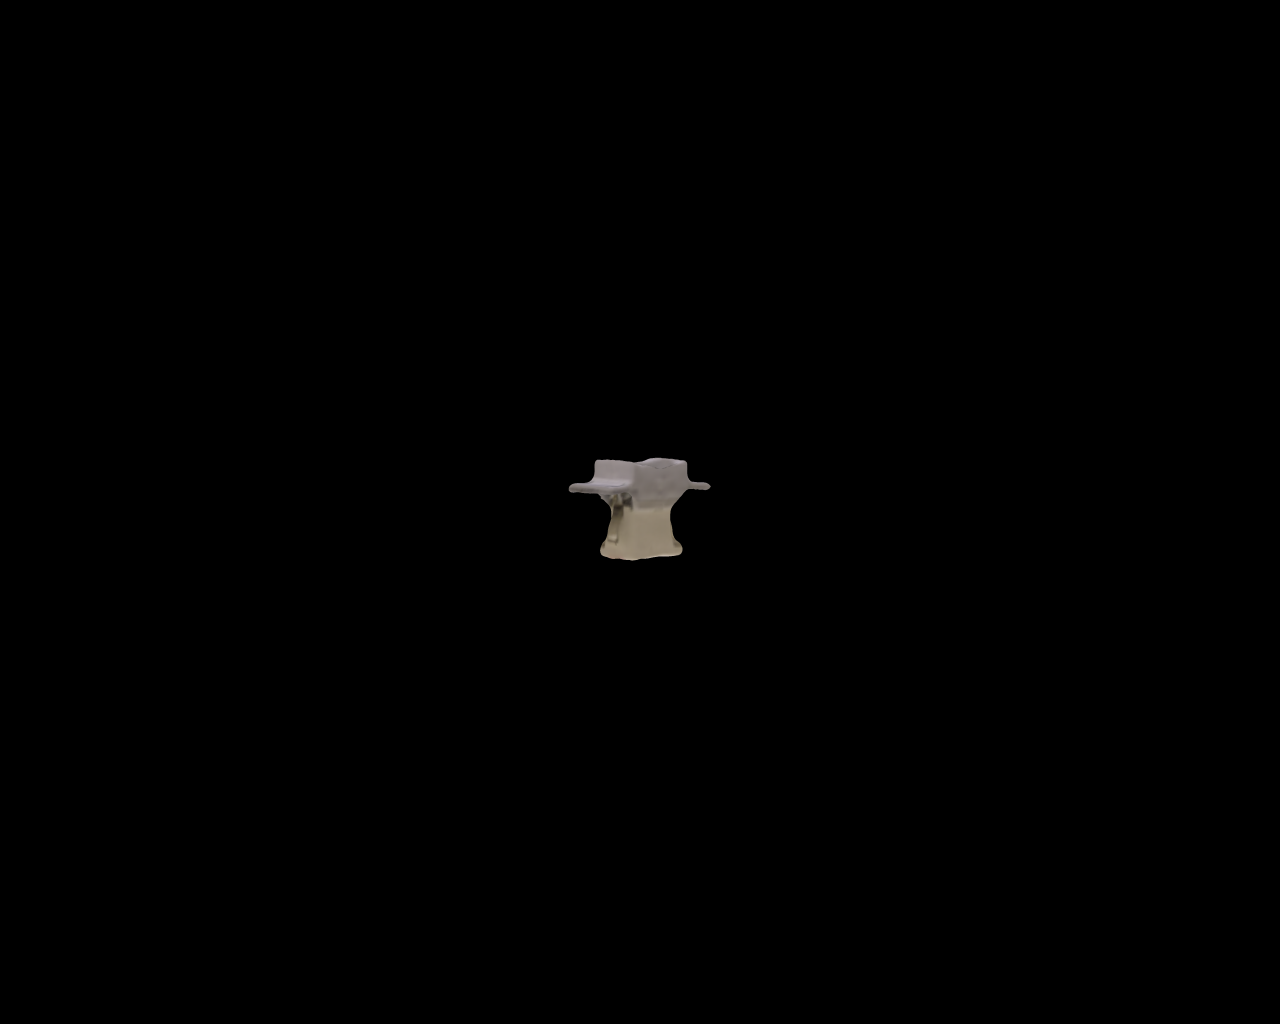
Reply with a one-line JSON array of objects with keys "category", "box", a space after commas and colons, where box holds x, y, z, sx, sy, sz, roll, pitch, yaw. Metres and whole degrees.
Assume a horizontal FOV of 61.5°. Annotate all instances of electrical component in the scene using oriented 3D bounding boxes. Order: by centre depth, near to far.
[{"category": "electrical component", "box": [0.001, -0.003, 0.650, 0.081, 0.063, 0.042, -3, 5, -37]}]
